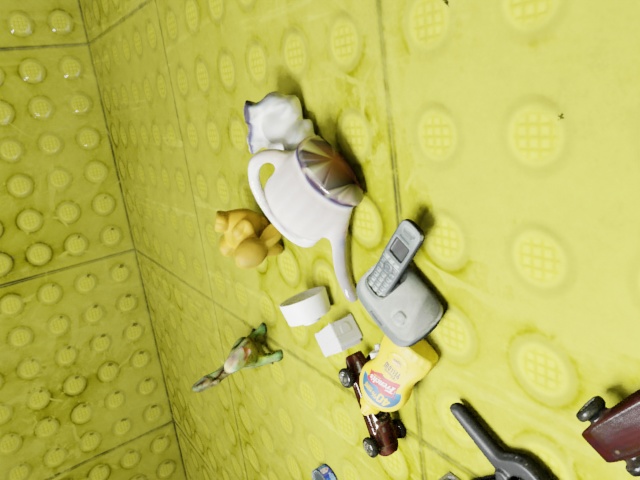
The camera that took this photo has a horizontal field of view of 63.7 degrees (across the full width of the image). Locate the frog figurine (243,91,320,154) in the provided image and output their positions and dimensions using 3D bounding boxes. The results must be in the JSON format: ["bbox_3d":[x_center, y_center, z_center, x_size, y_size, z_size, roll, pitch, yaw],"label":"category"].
[{"bbox_3d":[-0.061,-0.222,1.031,0.160,0.124,0.135,13,112,14],"label":"frog figurine"}]

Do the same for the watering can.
[{"bbox_3d":[0.003,-0.049,0.979,0.348,0.106,0.220,48,135,1],"label":"watering can"}]

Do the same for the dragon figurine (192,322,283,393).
[{"bbox_3d":[-0.254,0.349,1.445,0.123,0.245,0.403,61,145,10],"label":"dragon figurine"}]
